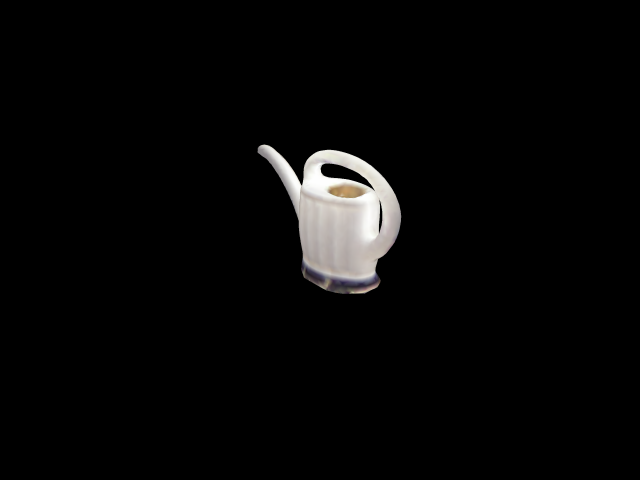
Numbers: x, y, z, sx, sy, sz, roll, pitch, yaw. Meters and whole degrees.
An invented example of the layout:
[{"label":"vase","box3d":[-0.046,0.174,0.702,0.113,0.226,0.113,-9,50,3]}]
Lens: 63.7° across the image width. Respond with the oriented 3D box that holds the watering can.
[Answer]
[{"label":"watering can","box3d":[0.003,-0.043,0.850,0.105,0.221,0.350,-14,24,-35]}]
